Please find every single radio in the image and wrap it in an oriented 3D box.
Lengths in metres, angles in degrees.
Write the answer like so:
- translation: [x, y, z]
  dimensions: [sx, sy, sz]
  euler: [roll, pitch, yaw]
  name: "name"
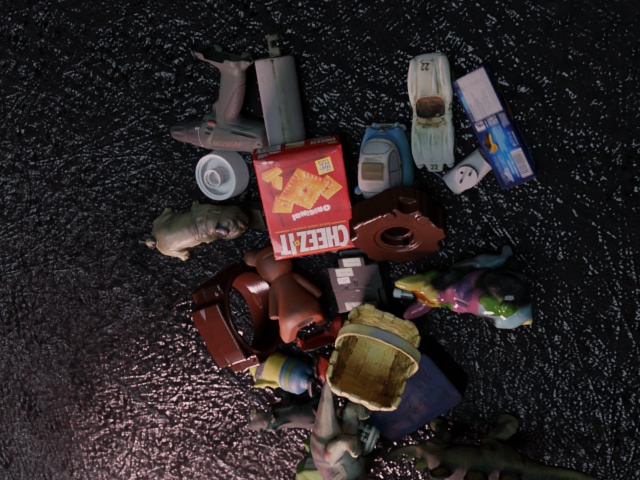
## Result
- translation: [0.190, 0.317, 1.129]
  dimensions: [0.131, 0.073, 0.229]
  euler: [45, 123, 2]
  name: "radio"

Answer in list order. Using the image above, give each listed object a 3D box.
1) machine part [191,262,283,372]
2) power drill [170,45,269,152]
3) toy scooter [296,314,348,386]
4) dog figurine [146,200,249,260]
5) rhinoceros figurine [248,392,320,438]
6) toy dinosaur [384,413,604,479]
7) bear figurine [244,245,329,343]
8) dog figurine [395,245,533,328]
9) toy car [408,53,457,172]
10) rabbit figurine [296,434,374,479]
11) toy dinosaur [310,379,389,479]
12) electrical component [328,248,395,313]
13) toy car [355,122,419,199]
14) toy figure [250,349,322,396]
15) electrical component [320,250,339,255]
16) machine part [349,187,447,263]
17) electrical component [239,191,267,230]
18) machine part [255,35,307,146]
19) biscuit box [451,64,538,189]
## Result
- translation: [-0.167, 0.161, 1.156]
  dimensions: [0.087, 0.201, 0.201]
  euler: [-20, 100, 28]
  name: "machine part"
- translation: [-0.205, -0.273, 1.066]
  dimensions: [0.232, 0.086, 0.207]
  euler: [16, 119, 16]
  name: "power drill"
- translation: [0.016, 0.247, 1.160]
  dimensions: [0.135, 0.075, 0.183]
  euler: [-4, 107, -10]
  name: "toy scooter"
- translation: [-0.256, -0.022, 1.121]
  dimensions: [0.191, 0.172, 0.121]
  euler: [-1, 122, 55]
  name: "dog figurine"
- translation: [-0.078, 0.420, 1.272]
  dimensions: [0.190, 0.112, 0.073]
  euler: [-10, 108, 20]
  name: "rhinoceros figurine"
- translation: [0.334, 0.439, 1.037]
  dimensions: [0.472, 0.198, 0.105]
  euler: [-12, 108, 30]
  name: "toy dinosaur"
- translation: [-0.075, 0.102, 1.156]
  dimensions: [0.196, 0.120, 0.131]
  euler: [57, 169, 25]
  name: "bear figurine"
- translation: [0.248, 0.097, 0.959]
  dimensions: [0.219, 0.191, 0.108]
  euler: [-14, 111, 13]
  name: "dog figurine"
- translation: [0.194, -0.216, 0.924]
  dimensions: [0.074, 0.056, 0.201]
  euler: [2, 110, 24]
  name: "toy car"
- translation: [0.051, 0.547, 1.280]
  dimensions: [0.159, 0.121, 0.170]
  euler: [-19, 119, 23]
  name: "rabbit figurine"
- translation: [0.042, 0.465, 1.137]
  dimensions: [0.192, 0.131, 0.404]
  euler: [-25, 78, 33]
  name: "toy dinosaur"
- translation: [0.083, 0.077, 1.092]
  dimensions: [0.115, 0.058, 0.134]
  euler: [-5, 108, 24]
  name: "electrical component"
- translation: [0.115, -0.127, 0.968]
  dimensions: [0.109, 0.103, 0.161]
  euler: [7, 114, 25]
  name: "toy car"
- translation: [-0.081, 0.301, 1.244]
  dimensions: [0.180, 0.082, 0.089]
  euler: [7, 94, 31]
  name: "toy figure"
- translation: [-0.002, -0.003, 1.120]
  dimensions: [0.094, 0.021, 0.063]
  euler: [15, 115, 20]
  name: "electrical component"
- translation: [0.141, -0.020, 0.976]
  dimensions: [0.179, 0.056, 0.179]
  euler: [2, 147, 2]
  name: "machine part"
- translation: [-0.133, -0.063, 1.147]
  dimensions: [0.102, 0.045, 0.078]
  euler: [4, 140, 26]
  name: "electrical component"
- translation: [-0.073, -0.260, 1.020]
  dimensions: [0.079, 0.079, 0.243]
  euler: [-1, 110, 25]
  name: "machine part"
- translation: [0.291, -0.186, 0.887]
  dimensions: [0.059, 0.063, 0.202]
  euler: [-24, 99, 30]
  name: "biscuit box"
